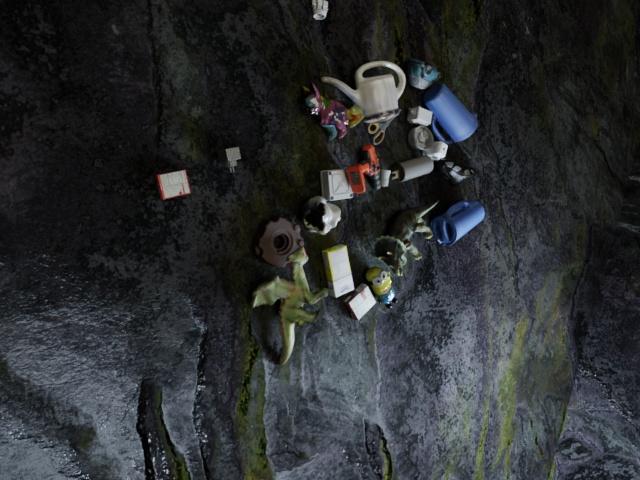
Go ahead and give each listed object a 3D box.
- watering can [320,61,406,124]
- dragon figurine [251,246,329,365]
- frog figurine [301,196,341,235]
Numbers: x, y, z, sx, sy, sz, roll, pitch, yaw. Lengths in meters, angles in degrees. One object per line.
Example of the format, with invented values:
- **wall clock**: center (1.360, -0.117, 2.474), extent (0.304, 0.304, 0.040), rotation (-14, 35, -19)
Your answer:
- **watering can**: center (0.174, -0.541, 1.916), extent (0.350, 0.104, 0.222), rotation (-18, 103, -20)
- **dragon figurine**: center (-0.125, 0.217, 1.737), extent (0.241, 0.123, 0.410), rotation (26, 90, -24)
- **frog figurine**: center (0.006, -0.092, 1.830), extent (0.136, 0.122, 0.161), rotation (70, 22, -8)
